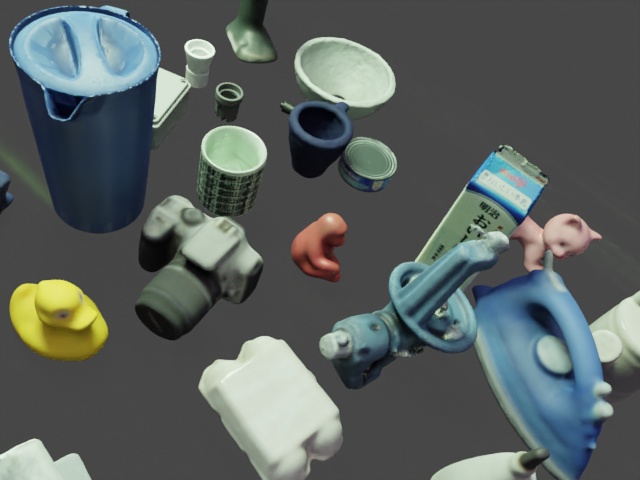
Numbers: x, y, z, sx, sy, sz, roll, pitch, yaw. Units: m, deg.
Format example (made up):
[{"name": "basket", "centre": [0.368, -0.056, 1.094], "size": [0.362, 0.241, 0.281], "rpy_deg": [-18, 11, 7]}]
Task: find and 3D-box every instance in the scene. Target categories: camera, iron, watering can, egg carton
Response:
[{"name": "camera", "centre": [-0.153, 0.032, 0.644], "size": [0.143, 0.100, 0.137], "rpy_deg": [33, 52, 7]}, {"name": "iron", "centre": [0.282, 0.145, 0.681], "size": [0.119, 0.141, 0.258], "rpy_deg": [-3, 56, -20]}, {"name": "watering can", "centre": [0.396, 0.122, 0.702], "size": [0.173, 0.194, 0.100], "rpy_deg": [-31, 69, -33]}, {"name": "egg carton", "centre": [-0.049, 0.175, 0.594], "size": [0.107, 0.069, 0.150], "rpy_deg": [-30, 68, -33]}]

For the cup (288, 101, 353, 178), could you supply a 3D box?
[{"name": "cup", "centre": [-0.001, -0.144, 0.828], "size": [0.091, 0.095, 0.118], "rpy_deg": [33, 52, 8]}]

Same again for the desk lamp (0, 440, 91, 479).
[{"name": "desk lamp", "centre": [-0.189, 0.240, 0.407], "size": [0.118, 0.213, 0.203], "rpy_deg": [-26, 66, -32]}]

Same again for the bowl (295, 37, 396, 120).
[{"name": "bowl", "centre": [0.033, -0.249, 0.930], "size": [0.168, 0.074, 0.167], "rpy_deg": [9, 53, -12]}]

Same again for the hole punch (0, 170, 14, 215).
[{"name": "hole punch", "centre": [-0.411, -0.058, 0.630], "size": [0.109, 0.091, 0.101], "rpy_deg": [16, 51, -6]}]

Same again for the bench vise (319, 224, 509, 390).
[{"name": "bench vise", "centre": [0.109, 0.082, 0.619], "size": [0.121, 0.219, 0.208], "rpy_deg": [44, 54, 16]}]

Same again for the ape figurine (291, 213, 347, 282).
[{"name": "ape figurine", "centre": [0.007, 0.003, 0.725], "size": [0.076, 0.092, 0.078], "rpy_deg": [24, 51, 0]}]

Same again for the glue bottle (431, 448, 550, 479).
[{"name": "glue bottle", "centre": [0.173, 0.233, 0.559], "size": [0.078, 0.173, 0.037], "rpy_deg": [14, 52, -8]}]

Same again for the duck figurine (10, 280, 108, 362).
[{"name": "duck figurine", "centre": [-0.269, 0.071, 0.586], "size": [0.104, 0.086, 0.078], "rpy_deg": [29, 51, 4]}]

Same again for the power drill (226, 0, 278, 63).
[{"name": "power drill", "centre": [-0.091, -0.393, 0.909], "size": [0.076, 0.208, 0.229], "rpy_deg": [-10, 59, -24]}]

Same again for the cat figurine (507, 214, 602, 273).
[{"name": "cat figurine", "centre": [0.329, -0.012, 0.827], "size": [0.127, 0.117, 0.067], "rpy_deg": [36, 52, 9]}]
